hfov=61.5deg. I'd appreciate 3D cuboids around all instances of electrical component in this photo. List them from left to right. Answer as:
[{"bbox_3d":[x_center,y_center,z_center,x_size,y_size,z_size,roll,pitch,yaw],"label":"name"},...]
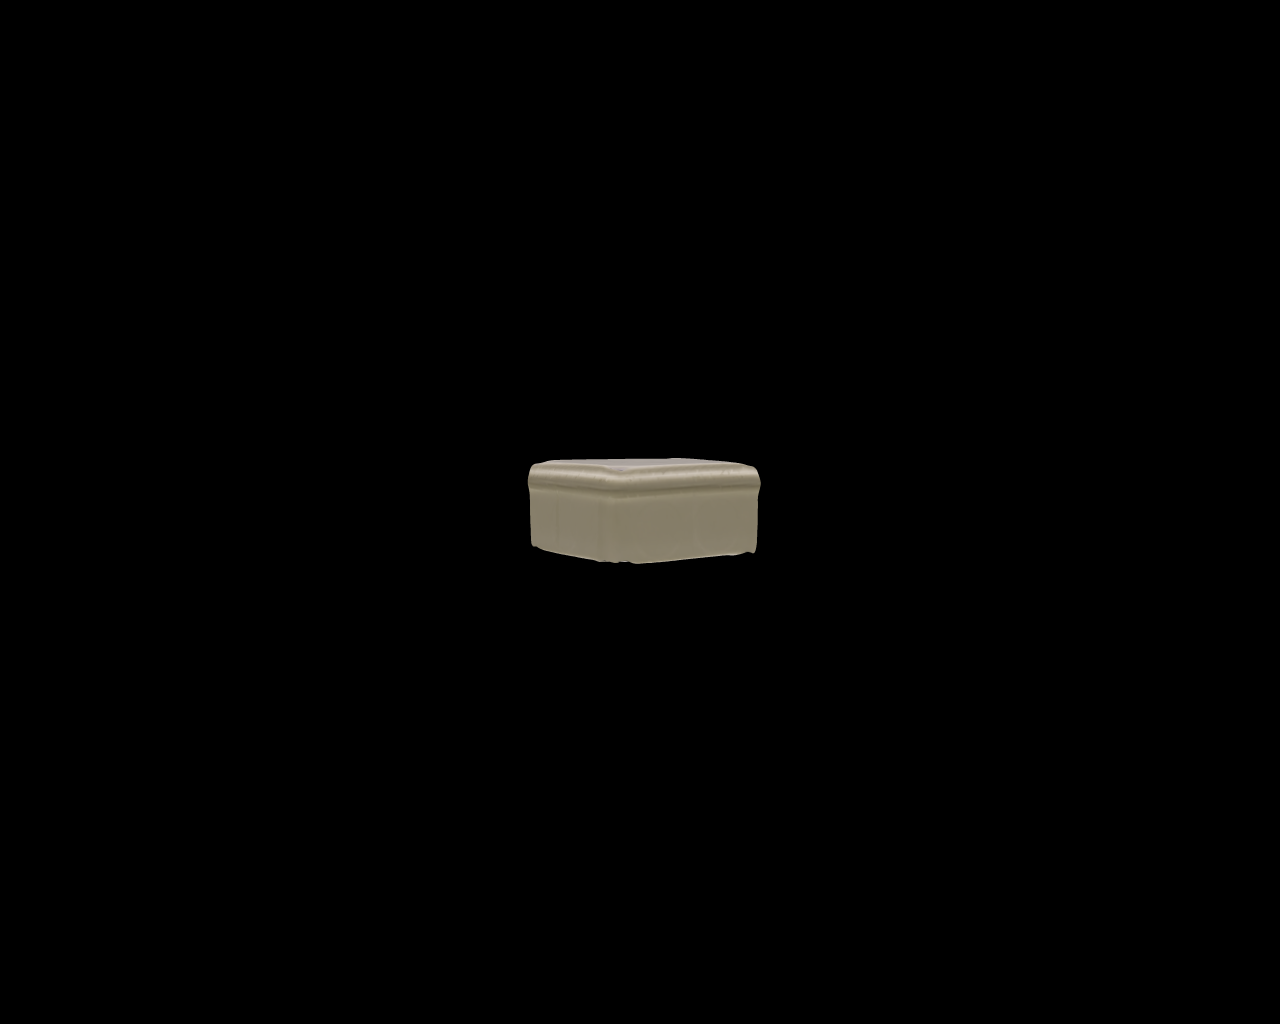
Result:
[{"bbox_3d":[0.001,-0.003,0.650,0.109,0.056,0.109,-3,6,-32],"label":"electrical component"}]
